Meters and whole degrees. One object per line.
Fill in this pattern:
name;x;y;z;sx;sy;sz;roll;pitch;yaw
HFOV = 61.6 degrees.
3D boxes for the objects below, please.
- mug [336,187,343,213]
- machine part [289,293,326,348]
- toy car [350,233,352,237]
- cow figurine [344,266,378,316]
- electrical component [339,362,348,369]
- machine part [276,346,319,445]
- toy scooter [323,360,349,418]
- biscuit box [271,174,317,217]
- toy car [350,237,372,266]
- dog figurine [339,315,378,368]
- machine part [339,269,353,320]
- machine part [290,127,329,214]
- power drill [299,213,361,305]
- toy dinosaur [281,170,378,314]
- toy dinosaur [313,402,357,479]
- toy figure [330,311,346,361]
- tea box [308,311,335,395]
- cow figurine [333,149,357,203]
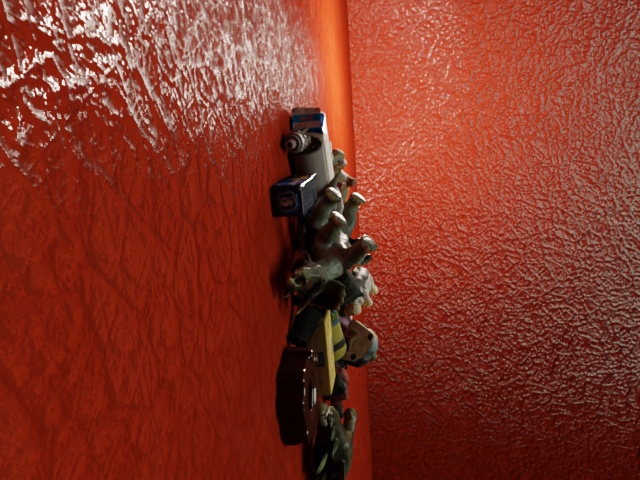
mug;0.032;-0.081;1.406;0.109;0.081;0.107;-35;-113;54
machine part;-0.028;0.159;1.101;0.039;0.084;0.139;-50;-162;47
toy car;0.035;-0.014;1.514;0.202;0.053;0.089;-24;124;-58
cow figurine;0.098;0.132;1.422;0.098;0.068;0.167;71;23;-13
electrical component;0.055;0.327;1.635;0.134;0.058;0.114;-69;152;-72
machine part;-0.037;0.292;1.012;0.179;0.056;0.179;-3;91;-81
toy scooter;0.044;0.389;1.474;0.135;0.075;0.183;-82;170;-51
biscuit box;-0.048;-0.092;1.075;0.203;0.059;0.062;-61;148;-76
toy car;0.088;0.024;1.490;0.073;0.056;0.201;59;14;24
dog figurine;0.079;0.273;1.427;0.108;0.192;0.219;-64;157;-10
machine part;0.046;0.144;1.547;0.201;0.087;0.201;74;15;-62
machine part;-0.020;-0.145;1.233;0.079;0.079;0.242;-84;168;-47
power drill;0.027;0.058;1.294;0.232;0.086;0.207;59;-9;21
toy dinosaur;0.014;0.005;1.121;0.192;0.131;0.405;-51;-166;24
toy dinosaur;0.031;0.476;1.222;0.199;0.105;0.470;-83;169;-50
toy figure;0.013;0.203;1.272;0.082;0.089;0.180;-41;127;-72
tea box;-0.008;0.245;1.192;0.098;0.068;0.169;-62;147;-74
cow figurine;0.037;-0.175;1.554;0.085;0.127;0.194;-29;141;-37
